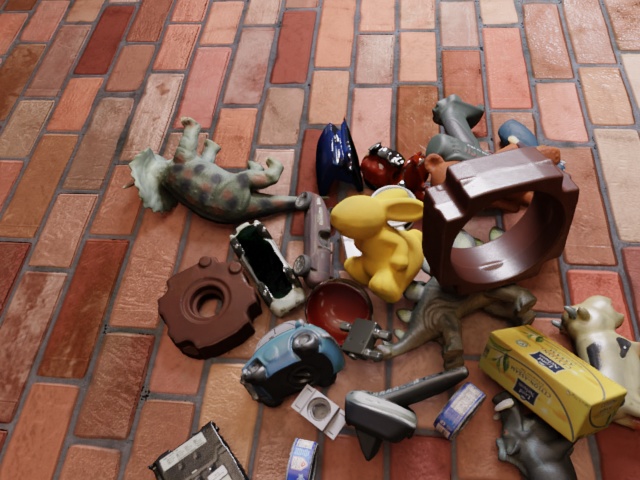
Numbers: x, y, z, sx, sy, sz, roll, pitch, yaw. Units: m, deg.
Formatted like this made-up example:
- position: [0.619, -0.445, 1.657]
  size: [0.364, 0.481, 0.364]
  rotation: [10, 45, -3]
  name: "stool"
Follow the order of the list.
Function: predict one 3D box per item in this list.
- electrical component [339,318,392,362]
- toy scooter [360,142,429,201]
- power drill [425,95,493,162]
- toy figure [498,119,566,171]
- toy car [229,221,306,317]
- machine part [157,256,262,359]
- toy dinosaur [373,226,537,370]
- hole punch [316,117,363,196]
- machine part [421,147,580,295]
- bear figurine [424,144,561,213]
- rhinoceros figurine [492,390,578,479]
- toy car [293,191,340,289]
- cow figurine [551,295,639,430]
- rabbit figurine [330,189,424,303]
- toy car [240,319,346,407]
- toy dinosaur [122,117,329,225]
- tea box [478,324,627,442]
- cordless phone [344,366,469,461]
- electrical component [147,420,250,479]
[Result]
- position: [0.062, 0.153, 0.820]
  size: [0.094, 0.021, 0.063]
  rotation: [8, 56, 40]
  name: "electrical component"
- position: [0.149, -0.128, 1.006]
  size: [0.184, 0.135, 0.075]
  rotation: [38, 69, 26]
  name: "toy scooter"
- position: [0.301, -0.177, 1.040]
  size: [0.232, 0.086, 0.207]
  rotation: [14, 53, -21]
  name: "power drill"
- position: [0.416, -0.175, 1.056]
  size: [0.064, 0.057, 0.155]
  rotation: [-27, 61, -13]
  name: "toy figure"
- position: [-0.097, 0.046, 0.964]
  size: [0.073, 0.056, 0.202]
  rotation: [-32, 59, -7]
  name: "toy car"
- position: [-0.191, 0.114, 0.929]
  size: [0.179, 0.056, 0.179]
  rotation: [-3, 59, 4]
  name: "machine part"
- position: [0.265, 0.065, 0.893]
  size: [0.471, 0.105, 0.199]
  rotation: [-27, 56, -17]
  name: "toy dinosaur"
- position: [0.029, -0.156, 1.051]
  size: [0.092, 0.115, 0.142]
  rotation: [-8, 57, 10]
  name: "hole punch"
- position: [0.253, -0.025, 0.779]
  size: [0.201, 0.200, 0.087]
  rotation: [-15, 44, -7]
  name: "machine part"
- position: [0.281, -0.097, 0.900]
  size: [0.196, 0.120, 0.132]
  rotation: [-4, 13, -2]
  name: "bear figurine"
- position: [0.310, 0.303, 0.759]
  size: [0.112, 0.073, 0.190]
  rotation: [-20, 59, 5]
  name: "rhinoceros figurine"
- position: [-0.002, -0.003, 0.963]
  size: [0.053, 0.089, 0.202]
  rotation: [-28, 47, 38]
  name: "toy car"
- position: [0.429, 0.176, 0.821]
  size: [0.127, 0.085, 0.195]
  rotation: [11, 60, 4]
  name: "cow figurine"
- position: [0.094, -0.008, 0.842]
  size: [0.162, 0.173, 0.122]
  rotation: [-44, 29, 4]
  name: "rabbit figurine"
- position: [-0.048, 0.185, 0.854]
  size: [0.162, 0.109, 0.103]
  rotation: [-27, 36, 2]
  name: "toy car"
- position: [-0.202, -0.099, 1.037]
  size: [0.405, 0.131, 0.192]
  rotation: [25, 79, 11]
  name: "toy dinosaur"
- position: [0.327, 0.197, 0.770]
  size: [0.098, 0.068, 0.170]
  rotation: [-2, 27, -37]
  name: "tea box"
- position: [0.132, 0.228, 0.764]
  size: [0.184, 0.146, 0.089]
  rotation: [-25, 77, 4]
  name: "cordless phone"
- position: [-0.167, 0.351, 0.775]
  size: [0.115, 0.058, 0.134]
  rotation: [-32, 61, -12]
  name: "electrical component"
